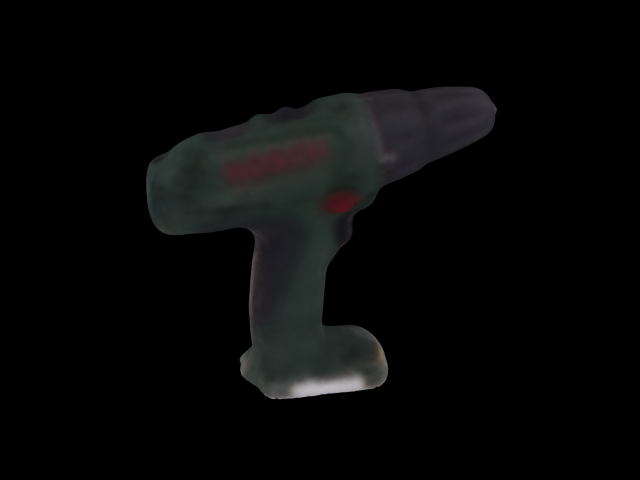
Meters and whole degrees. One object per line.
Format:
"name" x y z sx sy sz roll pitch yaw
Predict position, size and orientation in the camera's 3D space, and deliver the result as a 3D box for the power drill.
"power drill" 0.004 0.001 0.400 0.230 0.208 0.075 -4 24 -9
